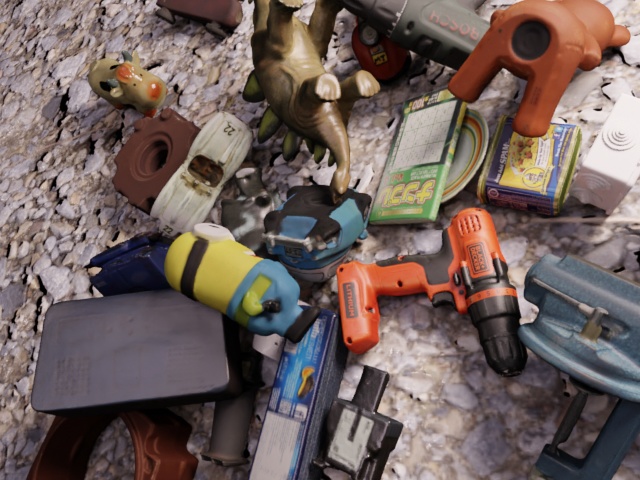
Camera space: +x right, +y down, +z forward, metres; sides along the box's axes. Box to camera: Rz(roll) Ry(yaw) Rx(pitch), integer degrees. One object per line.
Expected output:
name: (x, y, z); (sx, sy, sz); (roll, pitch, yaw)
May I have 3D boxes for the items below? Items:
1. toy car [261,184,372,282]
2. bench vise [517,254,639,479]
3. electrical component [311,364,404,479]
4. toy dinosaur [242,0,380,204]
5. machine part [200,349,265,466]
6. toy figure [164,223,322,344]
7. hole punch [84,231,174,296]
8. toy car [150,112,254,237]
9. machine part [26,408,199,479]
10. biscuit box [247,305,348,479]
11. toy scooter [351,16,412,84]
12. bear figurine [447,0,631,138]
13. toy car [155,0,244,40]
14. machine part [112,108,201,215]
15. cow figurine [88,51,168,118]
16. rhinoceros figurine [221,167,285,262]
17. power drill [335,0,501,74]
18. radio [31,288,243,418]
toy car: (-0.001, -0.002, 0.647); (0.109, 0.162, 0.102); (7, 118, 18)
bench vise: (0.259, 0.128, 0.456); (0.224, 0.129, 0.240); (27, 105, 24)
electrical component: (0.046, 0.196, 0.576); (0.075, 0.047, 0.119); (10, 75, 31)
toy dinosaur: (-0.042, -0.240, 0.720); (0.198, 0.105, 0.471); (-50, 48, 50)
machine part: (-0.112, 0.205, 0.665); (0.084, 0.039, 0.139); (-6, 65, 17)
toy figure: (-0.088, 0.050, 0.588); (0.180, 0.082, 0.089); (35, 60, 11)
hole punch: (-0.247, 0.052, 0.759); (0.142, 0.115, 0.092); (-20, 70, 21)
toy car: (-0.171, -0.091, 0.779); (0.201, 0.073, 0.056); (-55, 13, 7)
machine part: (-0.270, 0.299, 0.681); (0.201, 0.087, 0.201); (17, 80, 32)
biscuit box: (-0.018, 0.178, 0.609); (0.059, 0.062, 0.202); (6, 72, 30)
toy scooter: (0.068, -0.310, 0.723); (0.075, 0.135, 0.184); (-14, 65, 21)
bear figurine: (0.247, -0.201, 0.587); (0.120, 0.196, 0.131); (37, 125, 21)
toy car: (-0.218, -0.421, 0.973); (0.202, 0.053, 0.089); (25, 93, 30)
machine part: (-0.257, -0.125, 0.869); (0.179, 0.056, 0.179); (-10, 67, 24)
cow figurine: (-0.333, -0.271, 0.928); (0.195, 0.127, 0.085); (24, 85, 36)
rhinoceros figurine: (-0.092, -0.017, 0.715); (0.112, 0.073, 0.190); (-32, 50, 23)
power drill: (0.153, -0.318, 0.664); (0.232, 0.086, 0.207); (31, 67, -2)
radio: (-0.213, 0.132, 0.643); (0.230, 0.073, 0.131); (-7, 68, 2)
